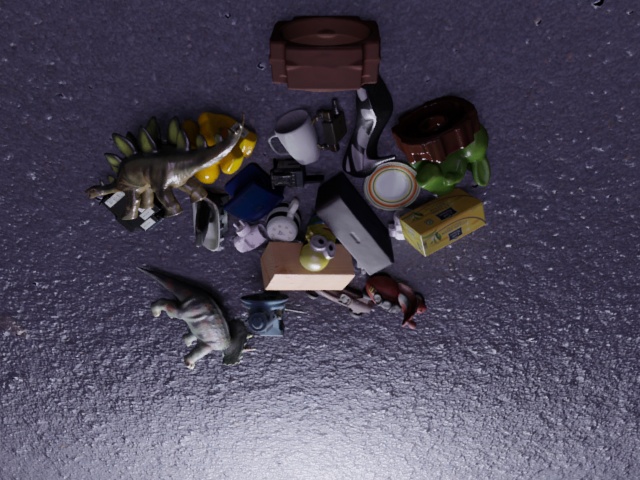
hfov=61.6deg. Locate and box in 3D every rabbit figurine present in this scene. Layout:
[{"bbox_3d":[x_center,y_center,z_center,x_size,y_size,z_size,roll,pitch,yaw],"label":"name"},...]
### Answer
[{"bbox_3d":[-0.247,-0.190,1.186,0.162,0.122,0.173,29,140,-14],"label":"rabbit figurine"},{"bbox_3d":[0.304,-0.173,1.168,0.159,0.121,0.170,30,123,-26],"label":"rabbit figurine"}]

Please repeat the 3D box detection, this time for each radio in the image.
[{"bbox_3d":[0.083,-0.039,1.263,0.073,0.131,0.229,-29,119,21],"label":"radio"}]

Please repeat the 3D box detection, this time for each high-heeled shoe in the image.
[{"bbox_3d":[0.083,-0.256,1.168,0.145,0.086,0.248,-3,111,41],"label":"high-heeled shoe"}]

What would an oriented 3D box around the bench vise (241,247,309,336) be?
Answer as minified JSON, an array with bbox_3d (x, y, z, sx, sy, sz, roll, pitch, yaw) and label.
[{"bbox_3d":[-0.129,0.137,1.389,0.129,0.223,0.240,0,93,21],"label":"bench vise"}]

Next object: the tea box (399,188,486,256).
[{"bbox_3d":[0.282,-0.044,1.237,0.170,0.098,0.068,-27,124,-12],"label":"tea box"}]

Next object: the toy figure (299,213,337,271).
[{"bbox_3d":[0.001,-0.002,1.263,0.082,0.180,0.089,13,127,-4],"label":"toy figure"}]

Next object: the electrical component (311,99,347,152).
[{"bbox_3d":[0.021,-0.242,1.161,0.045,0.078,0.102,6,134,27],"label":"electrical component"}]

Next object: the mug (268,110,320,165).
[{"bbox_3d":[-0.052,-0.214,1.179,0.110,0.081,0.107,-23,130,13],"label":"mug"}]

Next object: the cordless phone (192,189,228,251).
[{"bbox_3d":[-0.267,-0.021,1.258,0.089,0.184,0.146,4,125,-6],"label":"cordless phone"}]

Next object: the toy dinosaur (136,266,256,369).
[{"bbox_3d":[-0.323,0.209,1.468,0.192,0.131,0.404,-24,117,3],"label":"toy dinosaur"}]

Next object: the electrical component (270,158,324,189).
[{"bbox_3d":[-0.051,-0.152,1.224,0.119,0.075,0.047,0,125,7],"label":"electrical component"}]

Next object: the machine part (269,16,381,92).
[{"bbox_3d":[0.011,-0.350,1.006,0.202,0.201,0.087,2,128,1],"label":"machine part"}]

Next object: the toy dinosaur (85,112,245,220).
[{"bbox_3d":[-0.328,-0.152,1.125,0.472,0.105,0.198,-8,117,25],"label":"toy dinosaur"}]

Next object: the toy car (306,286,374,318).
[{"bbox_3d":[0.054,0.146,1.443,0.202,0.053,0.089,25,125,-16],"label":"toy car"}]

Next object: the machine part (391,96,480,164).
[{"bbox_3d":[0.237,-0.227,1.103,0.179,0.179,0.056,-18,126,14],"label":"machine part"}]

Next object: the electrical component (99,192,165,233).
[{"bbox_3d":[-0.443,-0.084,1.297,0.115,0.058,0.134,-31,119,24],"label":"electrical component"}]

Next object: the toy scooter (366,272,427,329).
[{"bbox_3d":[0.202,0.164,1.398,0.184,0.135,0.075,26,123,-14],"label":"toy scooter"}]

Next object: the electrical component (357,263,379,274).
[{"bbox_3d":[0.126,0.049,1.389,0.063,0.021,0.093,-5,124,5],"label":"electrical component"}]

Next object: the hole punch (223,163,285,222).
[{"bbox_3d":[-0.156,-0.099,1.260,0.142,0.092,0.115,-39,119,21],"label":"hole punch"}]
